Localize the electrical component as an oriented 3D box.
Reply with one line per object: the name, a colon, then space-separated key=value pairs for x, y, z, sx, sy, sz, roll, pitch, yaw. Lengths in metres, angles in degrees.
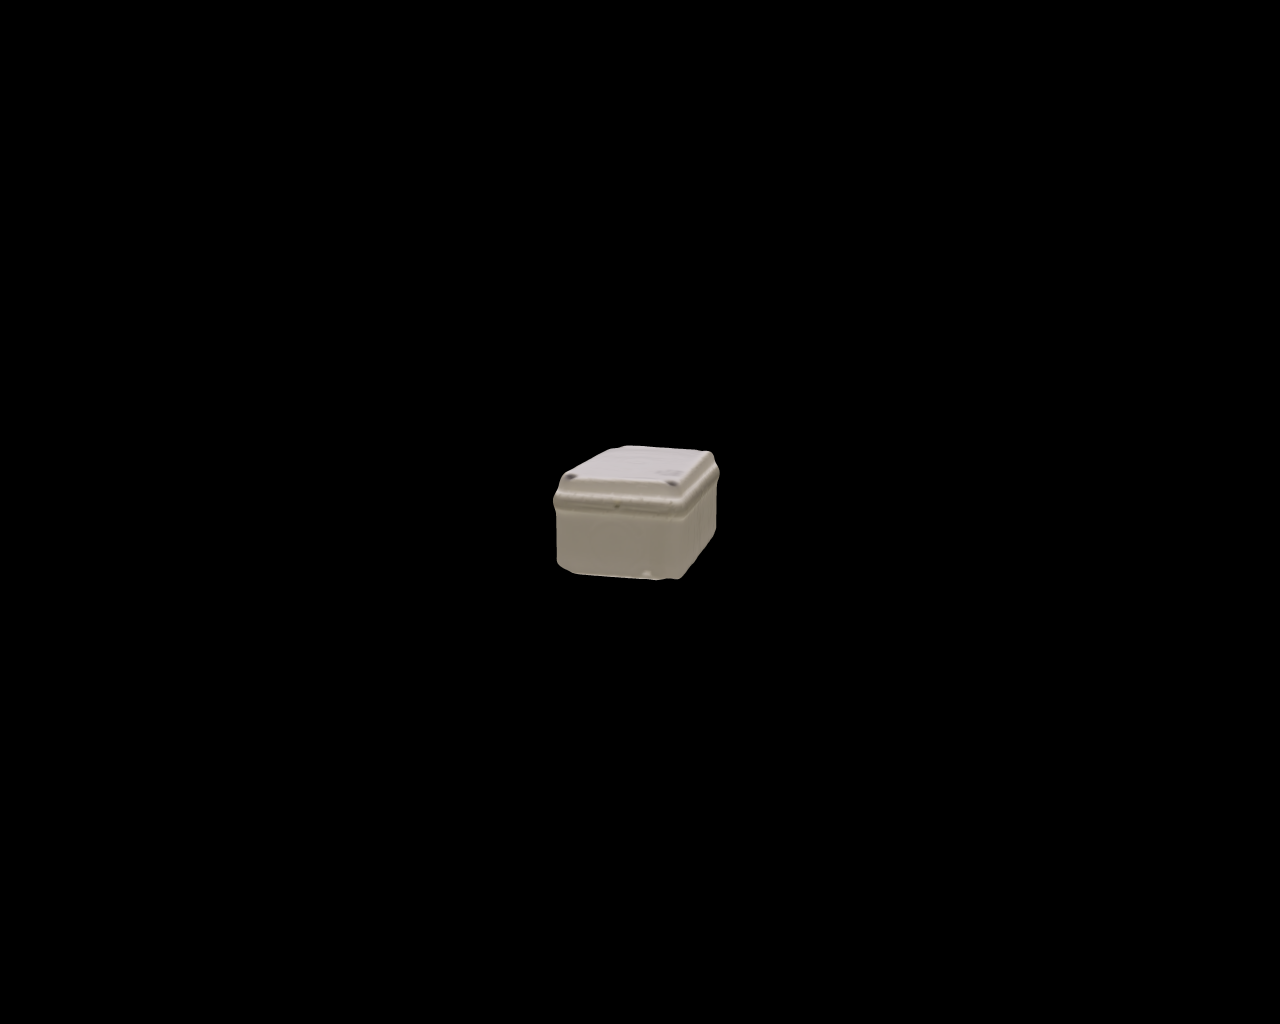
electrical component: x=0.001 y=-0.003 z=0.650 sx=0.078 sy=0.057 sz=0.113 roll=4 pitch=15 yaw=15
